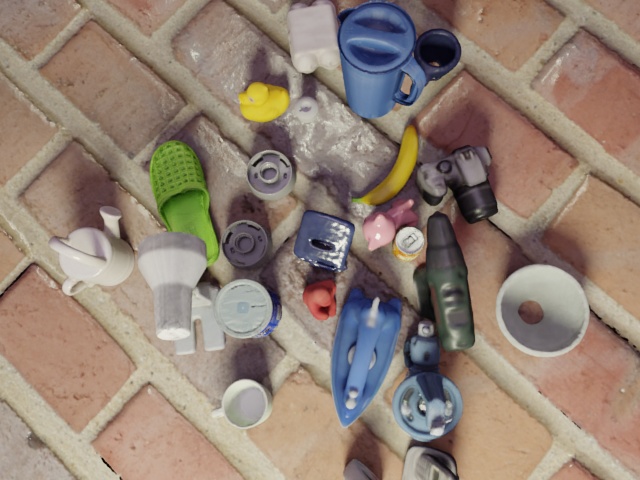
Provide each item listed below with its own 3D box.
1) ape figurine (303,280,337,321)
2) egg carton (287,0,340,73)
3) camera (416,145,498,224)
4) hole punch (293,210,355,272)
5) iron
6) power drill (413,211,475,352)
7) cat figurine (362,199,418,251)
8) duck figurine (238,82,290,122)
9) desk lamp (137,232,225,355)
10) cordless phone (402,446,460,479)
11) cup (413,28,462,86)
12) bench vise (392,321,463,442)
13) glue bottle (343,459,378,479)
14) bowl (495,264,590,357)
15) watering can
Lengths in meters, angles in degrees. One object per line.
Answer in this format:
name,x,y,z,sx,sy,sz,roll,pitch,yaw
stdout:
ape figurine,0.003,0.108,1.074,0.076,0.092,0.078,33,84,8
egg carton,-0.012,-0.418,1.174,0.107,0.069,0.150,-10,80,2
camera,0.272,-0.099,1.089,0.143,0.101,0.137,-21,80,0
hole punch,0.010,0.004,1.091,0.108,0.091,0.101,17,82,6
iron,0.074,0.218,1.027,0.118,0.141,0.258,13,81,5
power drill,0.214,0.079,1.008,0.075,0.208,0.229,-11,80,2
cat figurine,0.128,-0.033,1.078,0.128,0.118,0.067,-39,80,-3
duck figurine,-0.115,-0.287,1.149,0.104,0.086,0.077,-12,80,1
desk lamp,-0.244,0.101,1.027,0.118,0.213,0.203,-9,80,2
cordless phone,0.190,0.435,0.962,0.094,0.185,0.148,6,81,4
cup,0.223,-0.344,1.136,0.091,0.095,0.118,22,82,7
bench vise,0.173,0.249,0.976,0.121,0.220,0.207,-17,80,0
glue bottle,0.075,0.425,0.976,0.078,0.173,0.037,38,85,9
bowl,0.400,0.130,1.057,0.167,0.075,0.167,0,81,3
watering can,-0.425,0.020,1.060,0.101,0.194,0.173,7,81,5
